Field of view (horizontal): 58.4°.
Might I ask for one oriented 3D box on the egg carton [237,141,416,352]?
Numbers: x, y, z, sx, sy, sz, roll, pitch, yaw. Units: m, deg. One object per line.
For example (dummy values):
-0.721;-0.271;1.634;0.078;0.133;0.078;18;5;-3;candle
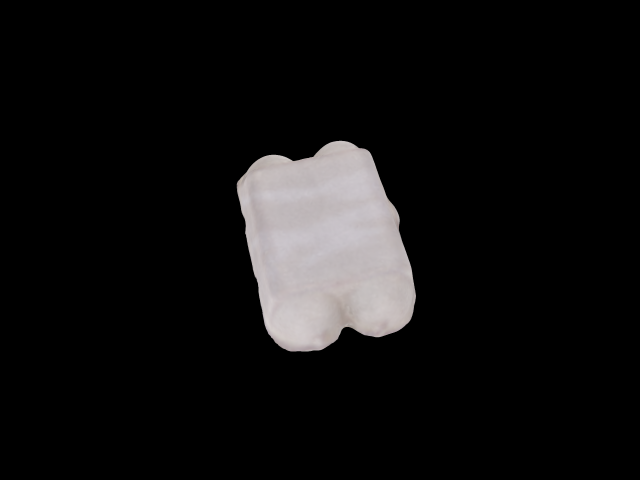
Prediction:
0.004;0.001;0.400;0.107;0.069;0.150;-13;62;-7;egg carton
